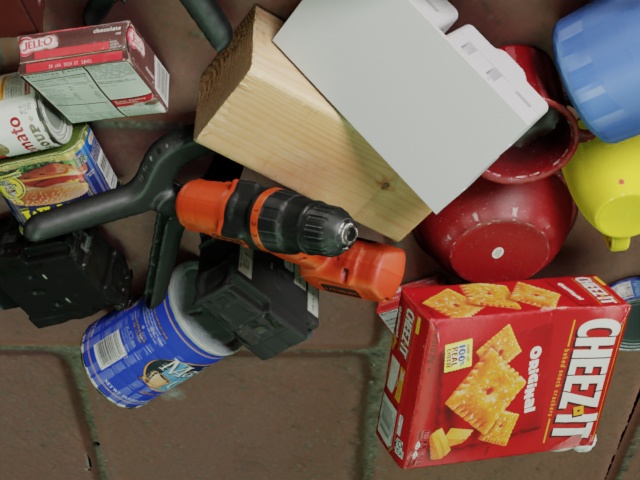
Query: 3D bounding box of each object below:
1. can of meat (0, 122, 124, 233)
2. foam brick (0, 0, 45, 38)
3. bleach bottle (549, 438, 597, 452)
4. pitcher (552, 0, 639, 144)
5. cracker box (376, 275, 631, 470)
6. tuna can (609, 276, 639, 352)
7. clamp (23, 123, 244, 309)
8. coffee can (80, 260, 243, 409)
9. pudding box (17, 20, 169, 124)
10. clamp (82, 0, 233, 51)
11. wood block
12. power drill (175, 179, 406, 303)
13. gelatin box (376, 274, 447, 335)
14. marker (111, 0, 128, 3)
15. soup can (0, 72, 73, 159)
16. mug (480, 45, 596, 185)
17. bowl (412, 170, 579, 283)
[{"bbox_3d":[-0.237,-0.057,0.953,0.102,0.057,0.084,-10,133,11],"label":"can of meat"},{"bbox_3d":[-0.239,-0.191,0.794,0.051,0.053,0.078,-2,163,1],"label":"foam brick"},{"bbox_3d":[0.200,0.165,1.124,0.250,0.068,0.103,35,123,-30],"label":"bleach bottle"},{"bbox_3d":[0.307,-0.164,0.798,0.243,0.145,0.149,-24,119,28],"label":"pitcher"},{"bbox_3d":[0.171,0.124,1.003,0.213,0.072,0.164,-2,117,-21],"label":"cracker box"},{"bbox_3d":[0.328,0.077,1.106,0.086,0.033,0.086,0,136,0],"label":"tuna can"},{"bbox_3d":[-0.134,-0.030,0.949,0.210,0.036,0.164,-38,137,6],"label":"clamp"},{"bbox_3d":[-0.158,0.097,1.080,0.141,0.103,0.102,-32,128,29],"label":"coffee can"},{"bbox_3d":[-0.178,-0.132,0.853,0.090,0.039,0.113,-5,164,7],"label":"pudding box"},{"bbox_3d":[-0.135,-0.215,0.800,0.120,0.039,0.171,-2,132,7],"label":"clamp"},{"bbox_3d":[0.007,-0.093,0.890,0.205,0.090,0.091,26,130,-24],"label":"wood block"},{"bbox_3d":[-0.006,0.001,0.913,0.185,0.057,0.187,14,170,40],"label":"power drill"},{"bbox_3d":[0.108,0.080,1.113,0.073,0.030,0.089,-18,132,20],"label":"gelatin box"},{"bbox_3d":[-0.189,-0.217,0.784,0.121,0.020,0.020,39,126,-10],"label":"marker"},{"bbox_3d":[-0.268,-0.103,0.897,0.102,0.068,0.068,-11,135,10],"label":"soup can"},{"bbox_3d":[0.173,-0.106,0.880,0.117,0.081,0.093,3,136,-3],"label":"mug"},{"bbox_3d":[0.166,-0.006,1.005,0.162,0.055,0.162,0,136,0],"label":"bowl"}]
